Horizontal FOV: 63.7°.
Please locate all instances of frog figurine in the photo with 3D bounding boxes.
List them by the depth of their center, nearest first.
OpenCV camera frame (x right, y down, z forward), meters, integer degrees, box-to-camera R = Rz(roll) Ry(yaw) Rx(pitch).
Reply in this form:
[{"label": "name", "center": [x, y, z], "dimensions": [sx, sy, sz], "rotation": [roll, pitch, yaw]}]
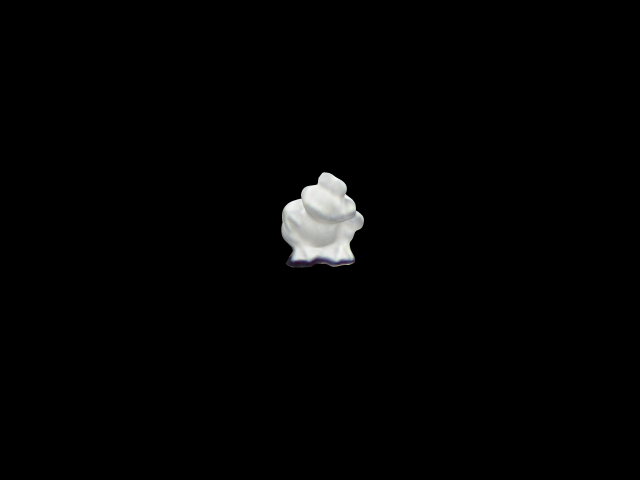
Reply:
[{"label": "frog figurine", "center": [0.003, -0.043, 0.850], "dimensions": [0.137, 0.156, 0.125], "rotation": [9, 27, 18]}]
